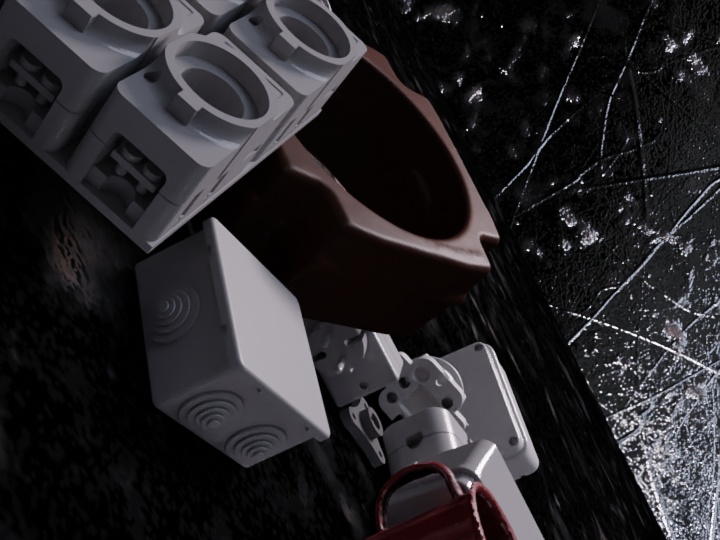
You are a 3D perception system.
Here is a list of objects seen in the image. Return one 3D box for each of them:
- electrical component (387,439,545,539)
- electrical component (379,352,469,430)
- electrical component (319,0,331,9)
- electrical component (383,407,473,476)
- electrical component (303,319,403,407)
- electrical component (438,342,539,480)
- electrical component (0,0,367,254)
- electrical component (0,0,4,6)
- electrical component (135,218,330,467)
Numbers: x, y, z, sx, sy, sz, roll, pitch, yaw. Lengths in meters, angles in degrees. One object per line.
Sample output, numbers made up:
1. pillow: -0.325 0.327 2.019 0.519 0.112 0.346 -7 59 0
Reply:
1. electrical component: 0.070 0.178 0.700 0.113 0.078 0.057 63 29 -5
2. electrical component: 0.051 0.098 0.838 0.078 0.058 0.057 47 8 6
3. electrical component: -0.095 -0.310 1.060 0.186 0.060 0.105 46 22 -55
4. electrical component: 0.061 0.153 0.782 0.095 0.054 0.059 53 17 -41
5. electrical component: -0.013 0.047 0.707 0.083 0.047 0.075 62 13 -8
6. electrical component: 0.098 0.128 0.929 0.057 0.078 0.113 52 17 -53
7. electrical component: -0.078 -0.100 0.503 0.105 0.060 0.186 42 33 -2
8. electrical component: -0.166 -0.184 0.522 0.108 0.056 0.109 65 12 7
9. electrical component: -0.063 0.038 0.519 0.099 0.048 0.099 49 20 -50
